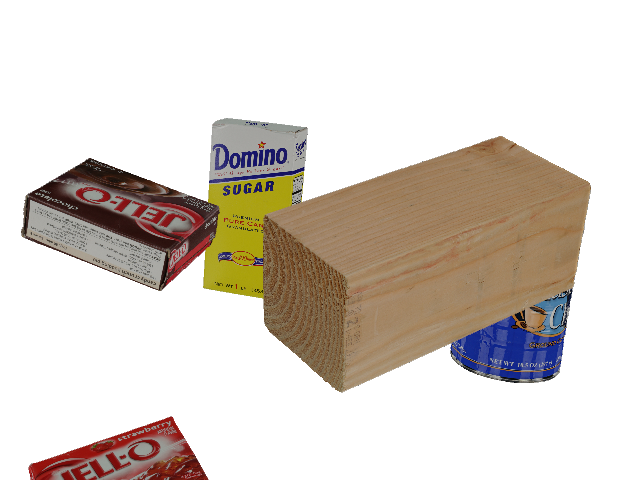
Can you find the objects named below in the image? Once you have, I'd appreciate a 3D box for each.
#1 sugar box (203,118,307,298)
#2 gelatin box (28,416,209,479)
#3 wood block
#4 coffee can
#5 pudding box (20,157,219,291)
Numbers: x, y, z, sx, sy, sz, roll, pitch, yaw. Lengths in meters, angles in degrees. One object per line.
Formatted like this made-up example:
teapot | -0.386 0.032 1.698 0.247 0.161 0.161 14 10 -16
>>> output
sugar box | -0.068 -0.032 1.093 0.093 0.176 0.048 8 16 17
gelatin box | -0.112 0.141 0.598 0.089 0.030 0.073 -16 28 -20
wood block | 0.071 0.010 0.714 0.205 0.090 0.091 -20 37 -31
coffee can | 0.179 0.046 0.977 0.103 0.140 0.103 5 16 -2
pudding box | -0.141 -0.013 0.761 0.113 0.039 0.090 19 25 11
